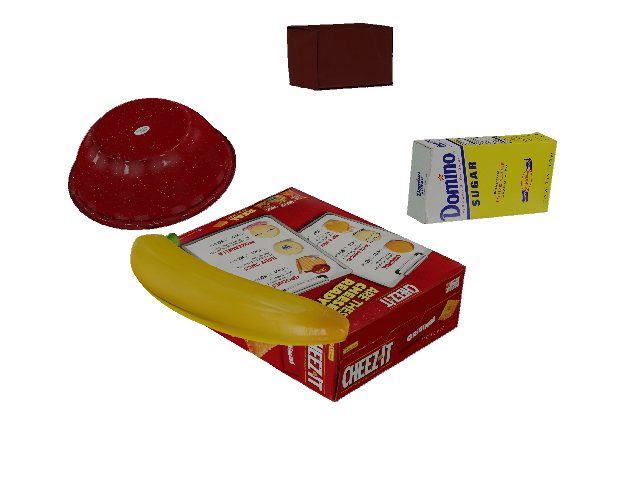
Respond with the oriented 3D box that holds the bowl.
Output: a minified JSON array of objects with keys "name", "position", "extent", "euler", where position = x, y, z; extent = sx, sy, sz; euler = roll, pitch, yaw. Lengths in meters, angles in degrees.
[{"name":"bowl","position":[-0.162,-0.084,0.997],"extent":[0.162,0.162,0.055],"euler":[0,-44,7]}]

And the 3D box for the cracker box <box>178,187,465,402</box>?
[{"name":"cracker box","position":[-0.009,0.039,0.929],"extent":[0.214,0.072,0.163],"euler":[26,37,37]}]

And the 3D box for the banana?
[{"name":"banana","position":[-0.069,0.028,0.698],"extent":[0.069,0.037,0.198],"euler":[-22,33,-36]}]

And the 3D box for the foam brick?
[{"name":"foam brick","position":[0.017,-0.158,0.914],"extent":[0.078,0.051,0.053],"euler":[-8,18,-28]}]

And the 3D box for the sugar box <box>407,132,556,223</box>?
[{"name":"sugar box","position":[0.190,-0.074,1.252],"extent":[0.176,0.093,0.048],"euler":[-8,22,-27]}]
